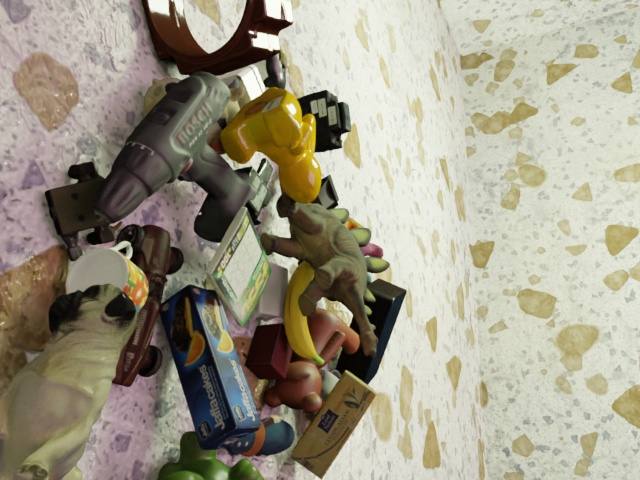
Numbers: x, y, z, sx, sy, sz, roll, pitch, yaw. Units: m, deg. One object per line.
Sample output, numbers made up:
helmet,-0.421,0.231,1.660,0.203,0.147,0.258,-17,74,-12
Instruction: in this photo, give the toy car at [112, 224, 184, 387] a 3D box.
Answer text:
toy car,-0.218,0.075,0.660,0.089,0.053,0.202,48,40,-54

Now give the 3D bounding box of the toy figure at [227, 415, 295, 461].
toy figure,-0.099,0.304,0.827,0.154,0.058,0.064,28,52,-53

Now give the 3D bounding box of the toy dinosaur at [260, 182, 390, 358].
toy dinosaur,-0.002,-0.003,0.929,0.198,0.105,0.472,10,42,-44

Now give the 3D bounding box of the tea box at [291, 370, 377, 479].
tea box,0.025,0.317,0.940,0.169,0.068,0.098,-56,172,-10

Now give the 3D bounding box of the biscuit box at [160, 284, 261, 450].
biscuit box,-0.142,0.158,0.686,0.059,0.063,0.203,28,31,-58

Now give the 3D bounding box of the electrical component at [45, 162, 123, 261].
electrical component,-0.266,-0.035,0.610,0.078,0.045,0.102,-26,105,-33

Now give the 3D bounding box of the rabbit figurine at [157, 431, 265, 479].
rabbit figurine,-0.161,0.303,0.617,0.159,0.121,0.170,-50,164,-14

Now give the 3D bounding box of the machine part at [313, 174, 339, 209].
machine part,0.009,-0.094,1.190,0.139,0.039,0.084,-46,128,-60

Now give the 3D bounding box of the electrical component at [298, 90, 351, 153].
electrical component,-0.004,-0.237,1.097,0.058,0.134,0.114,3,82,-63

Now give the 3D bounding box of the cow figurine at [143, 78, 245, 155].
cow figurine,-0.177,-0.187,0.794,0.195,0.086,0.127,3,86,-63

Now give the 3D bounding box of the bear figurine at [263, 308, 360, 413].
bear figurine,-0.013,0.224,0.958,0.131,0.120,0.196,59,36,-46

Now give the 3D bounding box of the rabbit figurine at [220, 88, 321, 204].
rabbit figurine,-0.056,-0.137,0.831,0.173,0.122,0.162,58,20,-27

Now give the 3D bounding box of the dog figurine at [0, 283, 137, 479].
dog figurine,-0.239,0.152,0.507,0.121,0.172,0.190,30,39,-4

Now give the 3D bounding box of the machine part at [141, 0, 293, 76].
machine part,-0.151,-0.342,0.752,0.087,0.201,0.201,-24,104,-61

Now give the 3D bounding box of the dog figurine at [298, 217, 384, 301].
dog figurine,0.013,0.039,1.080,0.219,0.108,0.192,-10,48,-44

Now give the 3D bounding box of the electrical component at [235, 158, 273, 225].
electrical component,-0.120,-0.088,0.912,0.074,0.048,0.119,55,36,-43

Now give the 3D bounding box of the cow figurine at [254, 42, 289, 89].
cow figurine,-0.093,-0.275,0.970,0.068,0.098,0.167,-33,112,-69

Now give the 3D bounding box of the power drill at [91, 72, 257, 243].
power drill,-0.169,-0.077,0.677,0.232,0.086,0.207,-66,149,-21

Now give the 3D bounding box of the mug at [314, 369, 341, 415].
mug,0.020,0.296,1.045,0.107,0.081,0.109,58,38,-23

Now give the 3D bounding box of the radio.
radio,0.108,0.200,1.152,0.131,0.073,0.229,-21,132,-65
